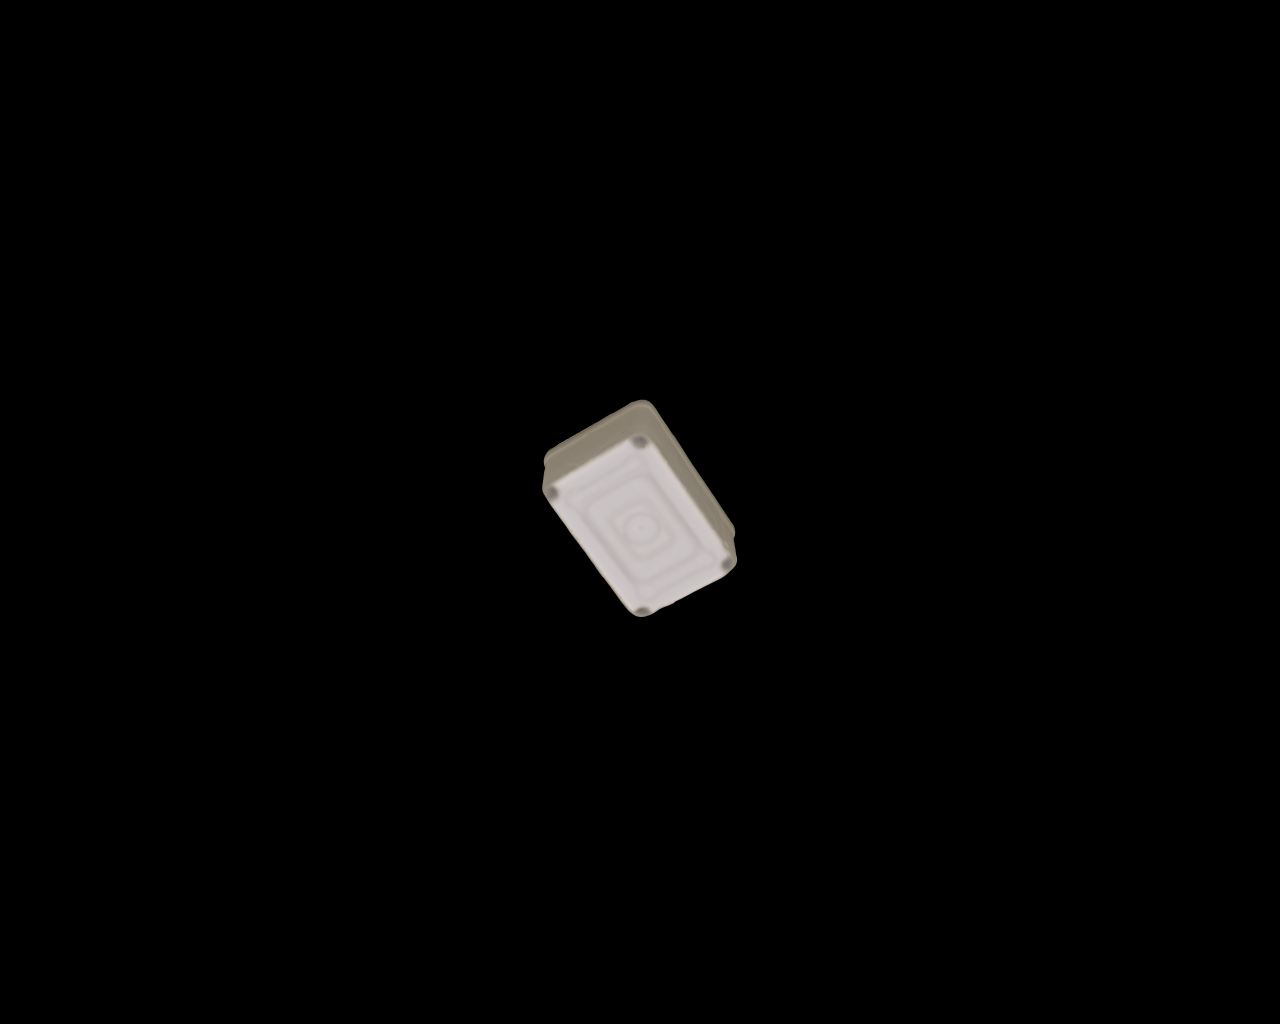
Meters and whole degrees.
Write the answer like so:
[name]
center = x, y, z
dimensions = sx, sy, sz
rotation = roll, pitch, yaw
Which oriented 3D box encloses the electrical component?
[electrical component]
center = 0.001, -0.003, 0.650
dimensions = 0.078, 0.113, 0.057
rotation = -29, 24, 14
